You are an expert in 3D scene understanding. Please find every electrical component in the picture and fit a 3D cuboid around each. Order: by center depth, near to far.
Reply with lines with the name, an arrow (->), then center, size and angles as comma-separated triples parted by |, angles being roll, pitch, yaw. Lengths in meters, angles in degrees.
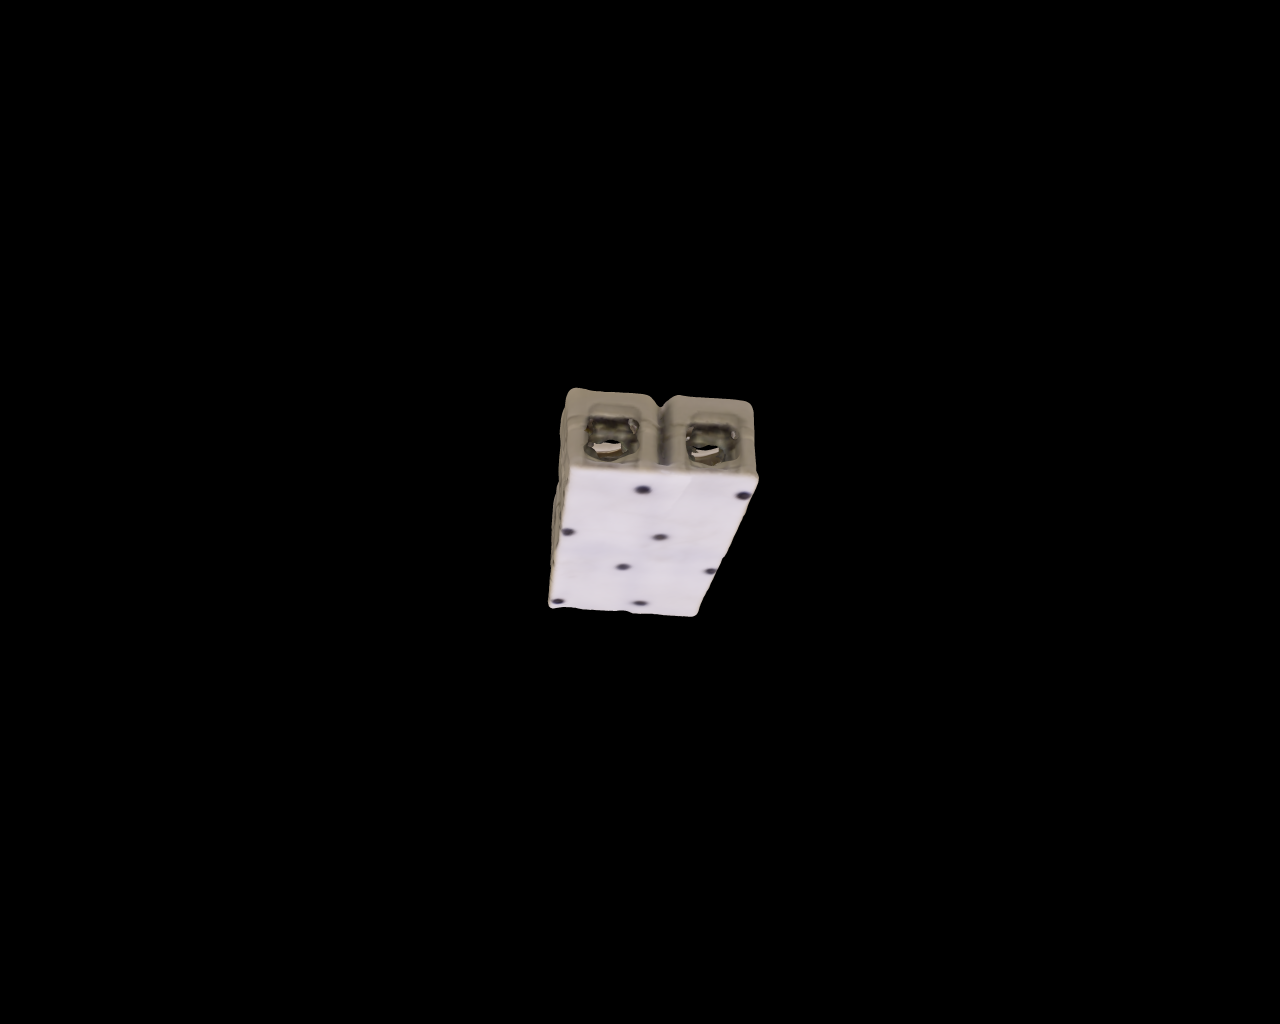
electrical component -> 0.001, -0.003, 0.650 | 0.105, 0.060, 0.186 | 4, -29, -6
